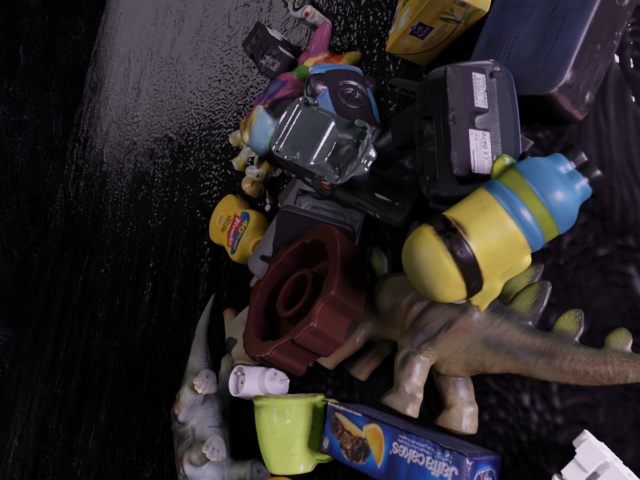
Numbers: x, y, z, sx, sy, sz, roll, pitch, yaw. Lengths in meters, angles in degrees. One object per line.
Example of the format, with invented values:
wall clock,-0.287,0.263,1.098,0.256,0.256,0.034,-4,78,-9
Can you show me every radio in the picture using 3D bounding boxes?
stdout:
radio,0.255,-0.243,0.573,0.131,0.073,0.229,26,96,52

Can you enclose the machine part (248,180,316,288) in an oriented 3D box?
machine part,-0.038,-0.012,0.824,0.243,0.079,0.079,-55,40,17

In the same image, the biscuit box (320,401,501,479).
biscuit box,0.088,0.226,0.570,0.203,0.062,0.059,0,76,52

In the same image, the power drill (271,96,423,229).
power drill,0.010,-0.093,0.658,0.232,0.207,0.086,28,82,17

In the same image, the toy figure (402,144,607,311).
toy figure,0.153,-0.016,0.466,0.180,0.089,0.082,-37,39,13

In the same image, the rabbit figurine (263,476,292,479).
rabbit figurine,-0.036,0.358,0.616,0.162,0.121,0.173,-36,47,29

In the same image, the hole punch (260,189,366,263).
hole punch,-0.002,-0.002,0.742,0.092,0.142,0.115,-63,-12,-57

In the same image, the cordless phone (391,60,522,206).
cordless phone,0.128,-0.104,0.594,0.184,0.089,0.146,166,102,-66

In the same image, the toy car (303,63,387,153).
toy car,0.032,-0.179,0.808,0.103,0.109,0.161,127,130,-59

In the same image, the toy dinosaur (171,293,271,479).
toy dinosaur,-0.186,0.298,0.841,0.192,0.131,0.405,-42,39,31

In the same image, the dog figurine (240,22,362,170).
dog figurine,-0.028,-0.239,0.881,0.219,0.108,0.192,-48,18,20

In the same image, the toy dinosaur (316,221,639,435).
toy dinosaur,0.129,0.087,0.552,0.472,0.105,0.198,14,81,48

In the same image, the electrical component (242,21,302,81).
electrical component,-0.078,-0.337,0.992,0.058,0.114,0.134,-46,43,22

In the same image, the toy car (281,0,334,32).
toy car,-0.033,-0.444,1.020,0.056,0.073,0.202,-48,42,21

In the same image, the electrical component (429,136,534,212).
electrical component,0.185,-0.067,0.597,0.119,0.047,0.075,-59,39,16

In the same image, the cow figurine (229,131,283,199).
cow figurine,-0.109,-0.157,0.991,0.098,0.068,0.167,-37,48,27

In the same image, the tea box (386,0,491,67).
tea box,0.152,-0.302,0.679,0.170,0.068,0.098,171,114,-76

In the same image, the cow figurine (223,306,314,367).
cow figurine,-0.071,0.136,0.790,0.195,0.085,0.127,-33,51,42

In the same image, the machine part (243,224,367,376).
machine part,-0.018,0.069,0.635,0.179,0.056,0.179,-38,33,30

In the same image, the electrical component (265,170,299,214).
electrical component,-0.050,-0.071,0.892,0.102,0.045,0.078,-43,43,31
